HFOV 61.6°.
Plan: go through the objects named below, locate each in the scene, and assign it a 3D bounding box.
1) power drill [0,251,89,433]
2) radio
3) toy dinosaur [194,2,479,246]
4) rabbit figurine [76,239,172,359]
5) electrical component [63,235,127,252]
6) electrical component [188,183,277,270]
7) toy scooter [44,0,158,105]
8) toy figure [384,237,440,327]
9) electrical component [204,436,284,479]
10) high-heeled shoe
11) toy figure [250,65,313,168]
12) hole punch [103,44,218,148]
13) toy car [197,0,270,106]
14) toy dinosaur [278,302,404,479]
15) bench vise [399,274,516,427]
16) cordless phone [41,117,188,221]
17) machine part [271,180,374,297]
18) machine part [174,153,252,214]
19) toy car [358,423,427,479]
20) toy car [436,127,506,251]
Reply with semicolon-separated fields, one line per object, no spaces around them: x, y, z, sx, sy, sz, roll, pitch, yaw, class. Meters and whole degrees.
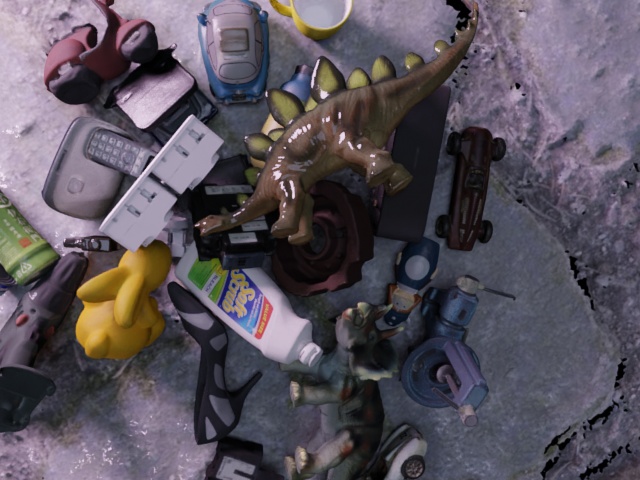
-0.401;0.140;0.739;0.086;0.207;0.232;35;101;-36;power drill
0.127;-0.114;0.813;0.073;0.131;0.229;11;92;-6;radio
0.034;-0.143;0.707;0.471;0.105;0.198;-30;74;1;toy dinosaur
-0.279;0.075;0.767;0.122;0.162;0.173;33;94;4;rabbit figurine
-0.329;0.006;0.806;0.094;0.063;0.021;5;92;-8;electrical component
-0.124;-0.019;0.773;0.115;0.058;0.134;-4;50;-20;electrical component
-0.328;-0.288;0.784;0.184;0.075;0.135;-27;73;9;toy scooter
0.141;0.068;0.864;0.064;0.057;0.154;24;92;33;toy figure
-0.117;0.362;0.854;0.119;0.048;0.074;18;92;-7;electrical component
-0.192;0.190;0.810;0.145;0.086;0.248;-41;111;-15;high-heeled shoe
-0.045;-0.176;0.819;0.089;0.082;0.180;17;95;1;toy figure
-0.231;-0.205;0.804;0.142;0.092;0.116;-44;66;1;hole punch
-0.128;-0.286;0.793;0.109;0.103;0.161;-3;91;-5;toy car
0.040;0.271;0.836;0.192;0.131;0.404;-6;103;-15;toy dinosaur
0.199;0.172;0.792;0.129;0.241;0.223;30;105;-11;bench vise
-0.293;-0.084;0.793;0.184;0.089;0.146;23;91;-8;cordless phone
-0.002;-0.002;0.799;0.180;0.056;0.179;2;93;36;machine part
-0.169;-0.095;0.831;0.139;0.039;0.084;-17;89;-3;machine part
0.098;0.389;0.865;0.056;0.073;0.201;41;88;-10;toy car
0.244;-0.082;0.868;0.089;0.053;0.202;8;91;-10;toy car
